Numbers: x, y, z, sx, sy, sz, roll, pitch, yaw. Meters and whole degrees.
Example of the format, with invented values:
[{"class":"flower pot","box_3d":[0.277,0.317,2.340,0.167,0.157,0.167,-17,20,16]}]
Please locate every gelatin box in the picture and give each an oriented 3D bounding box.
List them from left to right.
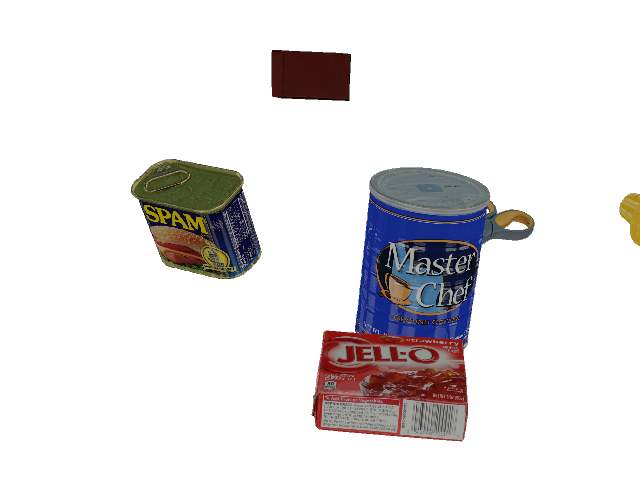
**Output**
[{"class":"gelatin box","box_3d":[0.042,0.085,0.641,0.089,0.030,0.073,4,25,3]}]

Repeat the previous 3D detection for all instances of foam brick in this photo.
[{"class":"foam brick","box_3d":[-0.011,-0.179,1.159,0.078,0.051,0.053,0,11,-15]}]

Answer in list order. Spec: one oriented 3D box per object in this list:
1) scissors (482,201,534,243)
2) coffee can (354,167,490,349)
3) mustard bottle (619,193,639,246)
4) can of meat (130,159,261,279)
[{"class":"scissors","box_3d":[0.167,-0.016,1.200,0.201,0.016,0.096,-13,39,-45]},{"class":"coffee can","box_3d":[0.087,0.018,0.929,0.103,0.140,0.103,4,22,-2]},{"class":"mustard bottle","box_3d":[0.257,0.015,0.646,0.096,0.058,0.192,-23,35,-24]},{"class":"can of meat","box_3d":[-0.108,-0.017,0.945,0.102,0.084,0.057,13,46,31]}]
